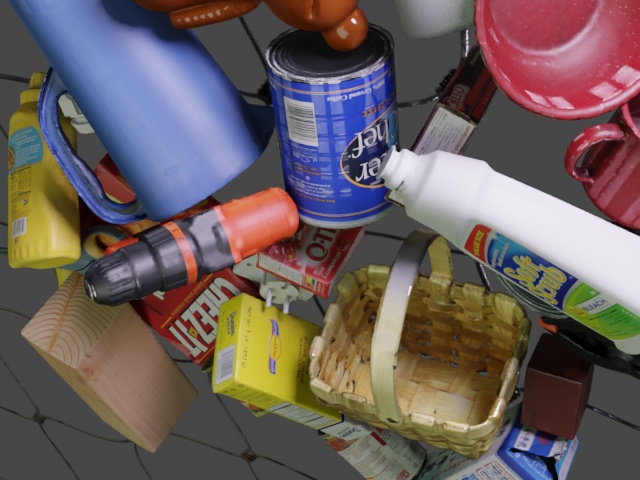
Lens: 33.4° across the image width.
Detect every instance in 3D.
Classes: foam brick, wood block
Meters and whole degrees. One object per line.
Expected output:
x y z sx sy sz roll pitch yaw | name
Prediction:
0.218 0.134 0.977 0.053 0.051 0.078 16 133 21 | foam brick
-0.226 0.138 1.177 0.090 0.090 0.206 25 156 32 | wood block

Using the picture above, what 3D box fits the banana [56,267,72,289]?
-0.301 0.074 1.266 0.070 0.037 0.198 48 140 29 | banana

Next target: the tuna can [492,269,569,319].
0.188 0.024 0.897 0.086 0.033 0.086 34 153 20 | tuna can

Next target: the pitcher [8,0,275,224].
-0.167 -0.140 0.925 0.145 0.149 0.243 -17 113 51 | pitcher

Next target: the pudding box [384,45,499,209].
0.100 -0.085 0.837 0.039 0.090 0.114 30 137 5 | pudding box

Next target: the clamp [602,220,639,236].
0.328 0.027 0.827 0.210 0.036 0.164 -20 115 46 | clamp

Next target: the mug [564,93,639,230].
0.230 -0.060 0.767 0.117 0.093 0.082 -2 146 -20 | mug

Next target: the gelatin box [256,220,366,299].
-0.006 0.001 0.976 0.073 0.089 0.030 24 144 11 | gelatin box

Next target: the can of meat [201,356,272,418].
-0.065 0.138 1.156 0.084 0.057 0.102 44 137 -12 | can of meat

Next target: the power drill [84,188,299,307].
-0.127 0.013 0.913 0.188 0.184 0.057 -9 101 66 | power drill

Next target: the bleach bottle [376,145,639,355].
0.156 0.001 0.796 0.250 0.068 0.103 26 161 -7 | bleach bottle

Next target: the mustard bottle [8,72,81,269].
-0.273 -0.070 1.048 0.096 0.058 0.191 -13 78 51 | mustard bottle

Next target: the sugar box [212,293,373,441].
-0.021 0.126 1.040 0.176 0.093 0.048 24 145 -32 | sugar box

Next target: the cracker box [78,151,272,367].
-0.158 0.015 1.096 0.213 0.072 0.164 41 137 -5 | cracker box

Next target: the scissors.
-0.259 0.008 1.088 0.202 0.016 0.096 18 134 18 | scissors

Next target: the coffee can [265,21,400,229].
0.014 -0.095 0.873 0.103 0.102 0.140 12 131 23 | coffee can

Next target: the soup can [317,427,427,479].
0.057 0.216 1.136 0.102 0.068 0.069 44 136 -9 | soup can

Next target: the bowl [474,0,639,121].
0.166 -0.165 0.716 0.162 0.162 0.055 64 173 -26 | bowl

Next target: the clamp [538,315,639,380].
0.269 0.100 0.905 0.172 0.039 0.120 23 148 43 | clamp
